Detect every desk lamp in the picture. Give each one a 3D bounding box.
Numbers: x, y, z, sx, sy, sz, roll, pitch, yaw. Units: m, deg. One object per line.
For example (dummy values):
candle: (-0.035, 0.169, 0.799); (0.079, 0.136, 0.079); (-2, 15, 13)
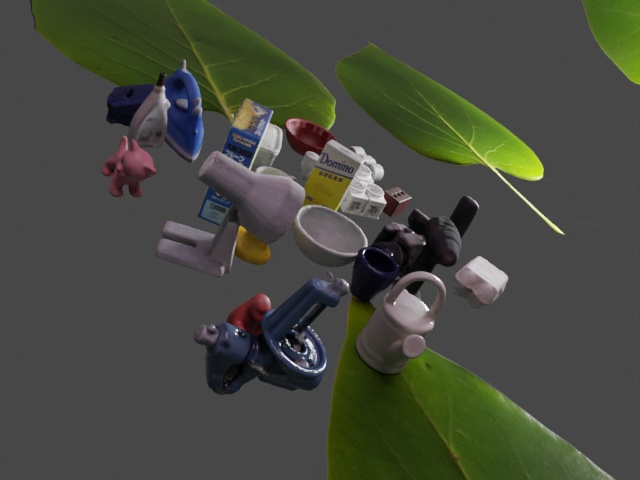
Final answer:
desk lamp: (-0.154, -0.041, 0.997); (0.204, 0.213, 0.118); (18, 32, -16)

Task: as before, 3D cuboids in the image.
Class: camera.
camera: (0.165, 0.021, 1.271); (0.137, 0.100, 0.142); (2, 40, -37)

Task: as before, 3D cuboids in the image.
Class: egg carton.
egg carton: (0.379, 0.101, 1.355); (0.107, 0.069, 0.151); (38, 32, 17)

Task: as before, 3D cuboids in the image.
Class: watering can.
watering can: (0.149, 0.139, 0.990); (0.101, 0.194, 0.172); (9, 35, -29)

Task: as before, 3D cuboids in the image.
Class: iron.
iron: (-0.312, -0.309, 1.341); (0.119, 0.141, 0.257); (4, 38, -34)

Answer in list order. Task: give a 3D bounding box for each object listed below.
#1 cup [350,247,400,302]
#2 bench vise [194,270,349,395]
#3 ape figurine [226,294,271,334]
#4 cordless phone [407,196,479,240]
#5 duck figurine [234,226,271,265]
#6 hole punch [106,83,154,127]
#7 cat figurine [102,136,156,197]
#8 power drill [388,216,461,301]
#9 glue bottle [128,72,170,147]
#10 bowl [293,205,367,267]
cup: (0.105, 0.071, 1.155); (0.091, 0.095, 0.118); (36, 31, 13)
bench vise: (-0.058, 0.137, 0.802); (0.208, 0.219, 0.121); (-1, 41, -40)
ape figurine: (-0.107, 0.124, 0.908); (0.078, 0.092, 0.076); (-2, 42, -40)
cordless phone: (0.300, -0.049, 1.401); (0.147, 0.185, 0.094); (42, 33, 23)
duck figurine: (-0.131, -0.013, 1.099); (0.104, 0.086, 0.078); (34, 31, 11)
hole punch: (-0.429, -0.313, 1.303); (0.101, 0.091, 0.108); (14, 33, -23)
cat figurine: (-0.358, -0.145, 1.083); (0.067, 0.117, 0.127); (0, 41, -39)
power drill: (0.218, 0.052, 1.161); (0.075, 0.208, 0.230); (26, 31, -3)
glue bottle: (-0.357, -0.280, 1.230); (0.078, 0.173, 0.037); (-4, 43, -42)
bowl: (0.011, 0.004, 1.198); (0.168, 0.074, 0.167); (20, 31, -13)
